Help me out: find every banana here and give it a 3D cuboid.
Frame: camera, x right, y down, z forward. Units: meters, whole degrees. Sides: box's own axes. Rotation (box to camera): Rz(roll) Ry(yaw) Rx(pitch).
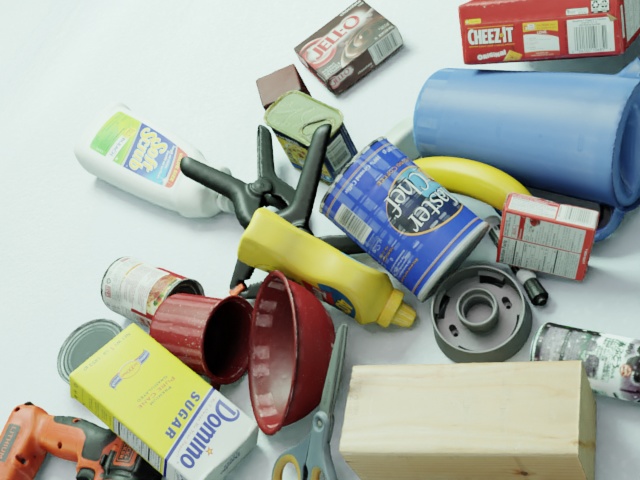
[{"bbox_3d":[0.145,-0.052,1.095,0.198,0.070,0.037,21,38,35],"label":"banana"}]

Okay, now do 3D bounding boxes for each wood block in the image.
[{"bbox_3d":[0.133,0.168,0.946,0.206,0.090,0.090,-4,54,22],"label":"wood block"}]

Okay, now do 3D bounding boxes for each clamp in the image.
[{"bbox_3d":[-0.066,-0.061,1.227,0.120,0.039,0.171,-38,72,-23],"label":"clamp"},{"bbox_3d":[-0.008,0.001,1.154,0.164,0.036,0.210,44,95,8],"label":"clamp"}]

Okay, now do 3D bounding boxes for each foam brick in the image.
[{"bbox_3d":[-0.037,-0.164,1.292,0.053,0.078,0.051,-22,50,8],"label":"foam brick"}]

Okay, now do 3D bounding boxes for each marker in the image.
[{"bbox_3d":[0.198,0.021,1.077,0.020,0.020,0.121,-28,48,3],"label":"marker"}]

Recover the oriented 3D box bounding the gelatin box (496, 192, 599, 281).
[{"bbox_3d":[0.219,-0.003,1.033,0.089,0.073,0.030,14,47,15],"label":"gelatin box"}]

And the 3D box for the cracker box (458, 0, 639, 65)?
[{"bbox_3d":[0.257,-0.246,1.150,0.164,0.072,0.213,0,20,25],"label":"cracker box"}]

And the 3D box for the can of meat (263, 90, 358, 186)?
[{"bbox_3d":[-0.006,-0.115,1.234,0.102,0.084,0.057,30,71,39],"label":"can of meat"}]

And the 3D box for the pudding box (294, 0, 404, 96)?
[{"bbox_3d":[0.036,-0.244,1.345,0.113,0.039,0.090,-36,48,-5],"label":"pudding box"}]

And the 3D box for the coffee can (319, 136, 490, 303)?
[{"bbox_3d":[0.084,-0.021,1.070,0.140,0.103,0.102,42,77,11],"label":"coffee can"}]

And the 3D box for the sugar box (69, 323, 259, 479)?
[{"bbox_3d":[-0.155,0.169,1.058,0.176,0.048,0.093,34,54,20],"label":"sugar box"}]

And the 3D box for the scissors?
[{"bbox_3d":[-0.010,0.173,0.986,0.096,0.016,0.202,3,93,48],"label":"scissors"}]

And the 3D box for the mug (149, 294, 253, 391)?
[{"bbox_3d":[-0.125,0.112,1.122,0.082,0.093,0.117,6,94,35],"label":"mug"}]

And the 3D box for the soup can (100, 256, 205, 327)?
[{"bbox_3d":[-0.188,0.062,1.194,0.102,0.068,0.068,18,64,35],"label":"soup can"}]

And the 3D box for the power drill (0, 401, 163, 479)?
[{"bbox_3d":[-0.251,0.242,1.094,0.188,0.057,0.184,2,52,23],"label":"power drill"}]

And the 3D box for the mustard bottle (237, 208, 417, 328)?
[{"bbox_3d":[0.011,0.037,1.086,0.191,0.096,0.058,28,76,2],"label":"mustard bottle"}]

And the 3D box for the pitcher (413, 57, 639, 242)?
[{"bbox_3d":[0.219,-0.103,1.102,0.243,0.145,0.149,13,49,37],"label":"pitcher"}]

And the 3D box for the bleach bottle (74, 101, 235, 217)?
[{"bbox_3d":[-0.189,-0.093,1.320,0.251,0.068,0.102,23,67,34],"label":"bleach bottle"}]

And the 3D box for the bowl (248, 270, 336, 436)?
[{"bbox_3d":[-0.024,0.111,1.050,0.055,0.162,0.162,4,46,-18],"label":"bowl"}]

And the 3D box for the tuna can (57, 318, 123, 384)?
[{"bbox_3d":[-0.248,0.132,1.191,0.086,0.033,0.086,-13,50,16],"label":"tuna can"}]
